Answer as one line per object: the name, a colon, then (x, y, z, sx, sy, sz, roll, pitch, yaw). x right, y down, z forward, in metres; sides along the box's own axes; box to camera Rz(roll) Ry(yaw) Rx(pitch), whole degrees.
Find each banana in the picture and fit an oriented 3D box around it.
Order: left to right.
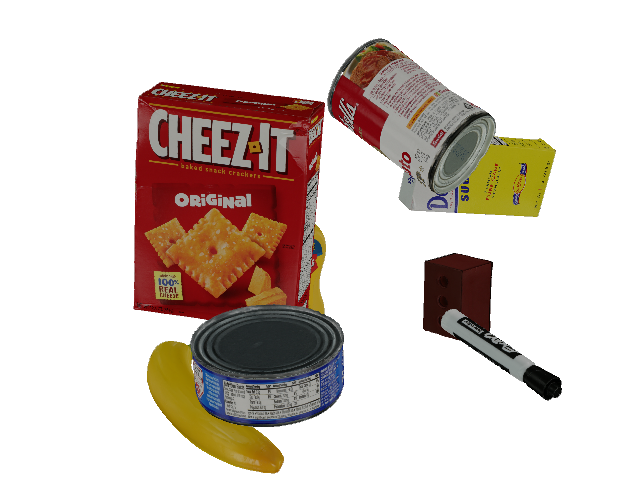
banana: (-0.095, 0.124, 0.844, 0.069, 0.037, 0.198, -9, 28, -22)

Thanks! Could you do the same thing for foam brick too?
foam brick: (0.142, 0.058, 1.109, 0.051, 0.078, 0.053, -15, 20, -42)

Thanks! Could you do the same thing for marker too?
marker: (0.136, 0.086, 0.807, 0.020, 0.020, 0.121, 0, 23, -37)

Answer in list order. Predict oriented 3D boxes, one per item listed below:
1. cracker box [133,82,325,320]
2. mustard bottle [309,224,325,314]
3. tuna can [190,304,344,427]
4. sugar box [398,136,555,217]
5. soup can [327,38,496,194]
cracker box: (-0.089, -0.030, 1.005, 0.164, 0.214, 0.072, 8, 21, 9)
mustard bottle: (-0.040, 0.027, 1.238, 0.096, 0.192, 0.058, -11, 28, -25)
tuna can: (-0.029, 0.069, 0.599, 0.086, 0.034, 0.086, -2, 22, 1)
sugar box: (0.190, -0.080, 1.295, 0.176, 0.093, 0.048, 0, 25, -20)
soup can: (0.064, -0.087, 0.753, 0.102, 0.068, 0.068, 40, 20, 25)
